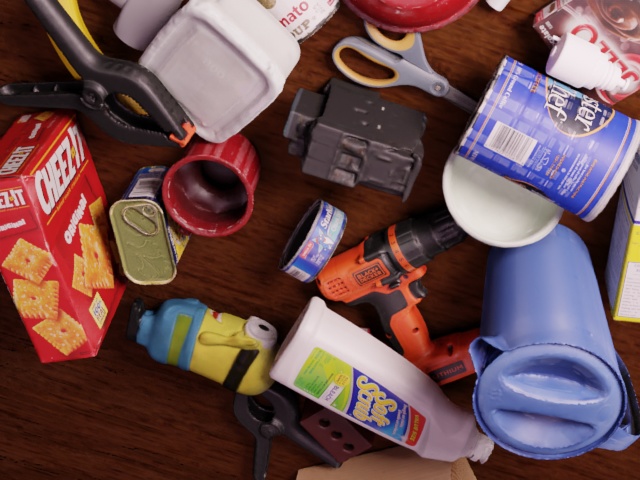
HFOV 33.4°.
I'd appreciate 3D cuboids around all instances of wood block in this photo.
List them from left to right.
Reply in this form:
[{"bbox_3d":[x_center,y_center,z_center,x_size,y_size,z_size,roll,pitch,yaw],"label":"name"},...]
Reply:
[{"bbox_3d":[0.078,0.315,1.283,0.206,0.090,0.090,-18,117,19],"label":"wood block"}]

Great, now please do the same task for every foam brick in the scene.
[{"bbox_3d":[0.022,0.213,1.253,0.053,0.051,0.078,-34,111,26],"label":"foam brick"}]

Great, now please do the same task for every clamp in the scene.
[{"bbox_3d":[-0.215,-0.156,1.025,0.210,0.036,0.165,24,139,3],"label":"clamp"},{"bbox_3d":[-0.061,0.226,1.284,0.120,0.039,0.171,-28,109,18],"label":"clamp"}]

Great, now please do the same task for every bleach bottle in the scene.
[{"bbox_3d":[0.076,0.164,1.146,0.251,0.068,0.103,29,126,-3],"label":"bleach bottle"}]

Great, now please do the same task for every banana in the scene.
[{"bbox_3d":[-0.230,-0.196,1.055,0.070,0.037,0.198,-10,119,19],"label":"banana"}]

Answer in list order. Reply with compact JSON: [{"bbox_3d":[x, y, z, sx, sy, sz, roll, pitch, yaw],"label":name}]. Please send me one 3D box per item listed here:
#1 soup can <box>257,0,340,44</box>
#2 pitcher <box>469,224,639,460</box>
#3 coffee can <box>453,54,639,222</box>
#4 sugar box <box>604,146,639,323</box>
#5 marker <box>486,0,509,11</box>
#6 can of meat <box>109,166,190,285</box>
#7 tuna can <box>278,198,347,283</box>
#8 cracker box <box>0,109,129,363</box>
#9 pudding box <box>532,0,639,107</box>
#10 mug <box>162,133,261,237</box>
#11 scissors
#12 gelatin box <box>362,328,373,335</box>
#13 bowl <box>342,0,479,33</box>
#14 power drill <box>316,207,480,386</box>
[{"bbox_3d":[-0.038,-0.236,0.981,0.069,0.068,0.102,-33,111,25],"label":"soup can"},{"bbox_3d":[0.224,0.090,1.031,0.145,0.242,0.149,-7,120,14],"label":"pitcher"},{"bbox_3d":[0.208,-0.093,0.979,0.140,0.102,0.103,27,122,3],"label":"coffee can"},{"bbox_3d":[0.316,-0.017,1.039,0.048,0.093,0.176,7,122,4],"label":"sugar box"},{"bbox_3d":[0.193,-0.258,0.957,0.020,0.020,0.121,33,121,-11],"label":"marker"},{"bbox_3d":[-0.175,-0.018,1.127,0.057,0.084,0.102,-2,121,11],"label":"can of meat"},{"bbox_3d":[-0.007,0.001,1.109,0.033,0.086,0.086,30,121,-11],"label":"tuna can"},{"bbox_3d":[-0.270,-0.007,1.103,0.072,0.164,0.213,-8,120,11],"label":"cracker box"},{"bbox_3d":[0.263,-0.185,0.977,0.090,0.039,0.113,-32,110,26],"label":"pudding box"},{"bbox_3d":[-0.112,-0.054,1.095,0.093,0.081,0.117,28,121,-8],"label":"mug"},{"bbox_3d":[0.113,-0.168,1.027,0.201,0.016,0.096,16,122,-1],"label":"scissors"},{"bbox_3d":[0.016,0.136,1.220,0.089,0.030,0.073,2,122,9],"label":"gelatin box"},{"bbox_3d":[0.080,-0.257,0.945,0.162,0.055,0.162,3,115,6],"label":"bowl"},{"bbox_3d":[0.114,0.064,1.145,0.185,0.057,0.187,-25,111,26],"label":"power drill"}]
